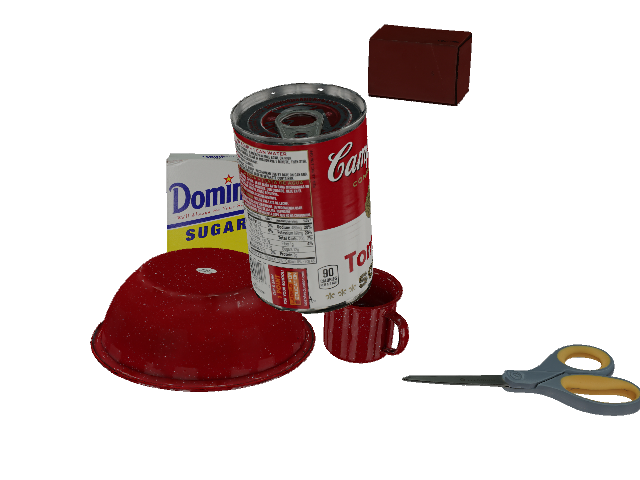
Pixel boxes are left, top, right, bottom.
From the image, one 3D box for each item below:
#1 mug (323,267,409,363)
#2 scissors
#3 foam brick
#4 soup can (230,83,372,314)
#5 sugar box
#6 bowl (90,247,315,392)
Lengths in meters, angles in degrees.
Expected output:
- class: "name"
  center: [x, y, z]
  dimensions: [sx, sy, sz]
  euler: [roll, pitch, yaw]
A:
- class: "mug"
  center: [0.054, 0.092, 1.226]
  dimensions: [0.117, 0.081, 0.093]
  euler: [26, 36, 34]
- class: "scissors"
  center: [0.174, 0.111, 0.919]
  dimensions: [0.202, 0.016, 0.096]
  euler: [10, 29, 5]
- class: "foam brick"
  center: [0.083, -0.147, 0.891]
  dimensions: [0.078, 0.051, 0.053]
  euler: [9, 26, 18]
- class: "soup can"
  center: [-0.008, -0.021, 0.553]
  dimensions: [0.068, 0.102, 0.068]
  euler: [-3, 30, 2]
- class: "sugar box"
  center: [-0.094, 0.010, 0.972]
  dimensions: [0.093, 0.176, 0.048]
  euler: [0, 13, -3]
- class: "bowl"
  center: [-0.083, 0.046, 0.762]
  dimensions: [0.162, 0.055, 0.162]
  euler: [2, 21, -1]
